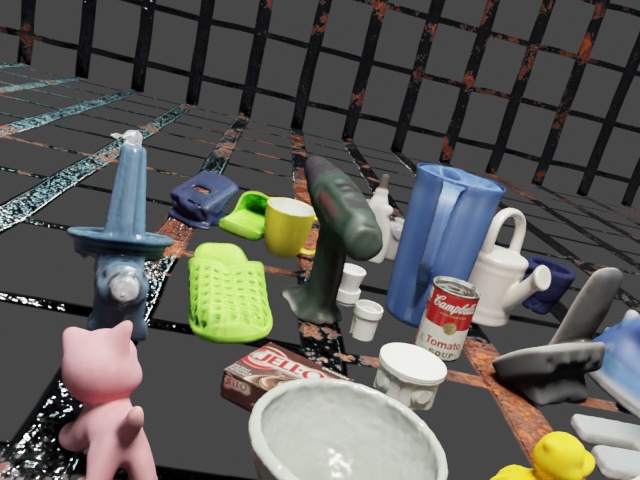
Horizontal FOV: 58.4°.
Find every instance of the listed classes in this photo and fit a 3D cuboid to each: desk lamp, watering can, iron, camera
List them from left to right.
[{"bbox_3d":[0.118,-0.033,1.201,0.143,0.101,0.137,18,18,11],"label":"camera"},{"bbox_3d":[0.302,0.043,0.958,0.172,0.194,0.101,24,20,28],"label":"watering can"},{"bbox_3d":[0.477,0.171,0.789,0.119,0.141,0.257,4,20,-29],"label":"iron"},{"bbox_3d":[0.424,0.170,0.630,0.203,0.213,0.118,12,18,-6],"label":"desk lamp"}]

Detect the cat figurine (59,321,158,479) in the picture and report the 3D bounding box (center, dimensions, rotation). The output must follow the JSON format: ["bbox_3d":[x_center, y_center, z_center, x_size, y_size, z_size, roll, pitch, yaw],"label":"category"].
[{"bbox_3d":[-0.170,0.125,0.463,0.067,0.118,0.127,0,22,-37],"label":"cat figurine"}]

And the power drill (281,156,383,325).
[{"bbox_3d":[0.008,0.003,0.826,0.076,0.208,0.229,5,20,-26],"label":"power drill"}]

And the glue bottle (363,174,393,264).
[{"bbox_3d":[0.107,-0.044,1.105,0.078,0.173,0.037,16,18,6],"label":"glue bottle"}]

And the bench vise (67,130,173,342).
[{"bbox_3d":[-0.214,-0.006,0.662,0.122,0.220,0.206,-1,23,-40],"label":"bench vise"}]

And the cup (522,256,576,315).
[{"bbox_3d":[0.403,0.088,1.063,0.118,0.095,0.091,8,19,-20],"label":"cup"}]

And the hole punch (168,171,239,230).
[{"bbox_3d":[-0.221,-0.078,1.091,0.108,0.091,0.101,24,20,28],"label":"hole punch"}]

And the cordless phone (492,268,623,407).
[{"bbox_3d":[0.322,0.117,0.759,0.148,0.185,0.093,1,22,-36],"label":"cordless phone"}]

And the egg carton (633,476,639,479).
[{"bbox_3d":[0.325,0.261,0.512,0.151,0.069,0.107,1,22,-36],"label":"egg carton"}]

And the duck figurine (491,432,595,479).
[{"bbox_3d":[0.208,0.217,0.527,0.105,0.086,0.077,6,19,-24],"label":"duck figurine"}]

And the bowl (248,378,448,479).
[{"bbox_3d":[0.016,0.191,0.476,0.167,0.075,0.167,13,18,-4],"label":"bowl"}]
